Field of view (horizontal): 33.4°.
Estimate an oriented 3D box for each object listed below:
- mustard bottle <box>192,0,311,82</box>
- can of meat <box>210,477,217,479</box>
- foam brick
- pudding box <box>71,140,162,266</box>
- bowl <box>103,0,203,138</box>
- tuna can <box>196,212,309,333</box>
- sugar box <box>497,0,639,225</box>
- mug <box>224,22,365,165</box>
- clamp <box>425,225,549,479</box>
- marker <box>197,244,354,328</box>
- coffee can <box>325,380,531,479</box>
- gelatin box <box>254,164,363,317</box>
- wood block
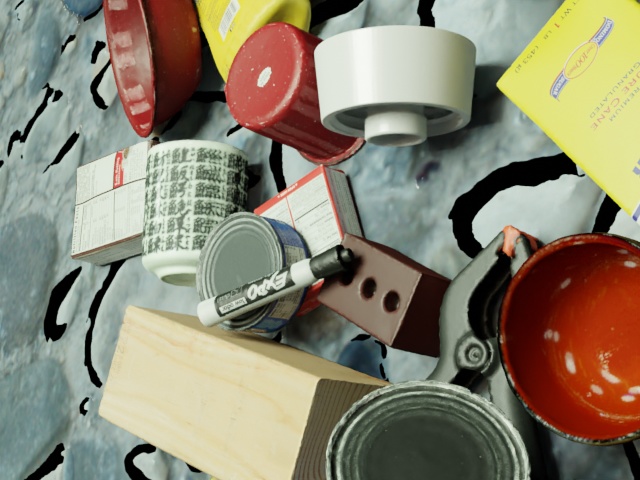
[{"bbox_3d":[-0.075,-0.216,0.892,0.096,0.058,0.192,-59,44,34],"label":"mustard bottle"},{"bbox_3d":[-0.045,0.216,0.736,0.084,0.057,0.102,17,89,47],"label":"can of meat"},{"bbox_3d":[0.047,0.037,0.706,0.078,0.051,0.053,29,97,44],"label":"foam brick"},{"bbox_3d":[-0.173,-0.032,0.945,0.114,0.039,0.090,-16,68,42],"label":"pudding box"},{"bbox_3d":[-0.140,-0.171,0.915,0.162,0.055,0.162,168,90,-70],"label":"bowl"},{"bbox_3d":[-0.048,0.024,0.768,0.086,0.033,0.086,-9,76,40],"label":"tuna can"},{"bbox_3d":[0.188,-0.069,0.609,0.093,0.048,0.176,-52,47,19],"label":"sugar box"},{"bbox_3d":[-0.023,-0.111,0.796,0.117,0.081,0.093,7,82,44],"label":"mug"},{"bbox_3d":[0.109,0.080,0.646,0.120,0.039,0.171,24,96,33],"label":"clamp"},{"bbox_3d":[-0.030,0.031,0.715,0.121,0.020,0.020,-23,62,25],"label":"marker"},{"bbox_3d":[0.055,0.158,0.579,0.103,0.102,0.140,55,158,38],"label":"coffee can"},{"bbox_3d":[-0.005,0.001,0.782,0.073,0.030,0.089,-33,60,32],"label":"gelatin box"},{"bbox_3d":[-0.053,0.116,0.750,0.206,0.090,0.090,14,89,44],"label":"wood block"}]
